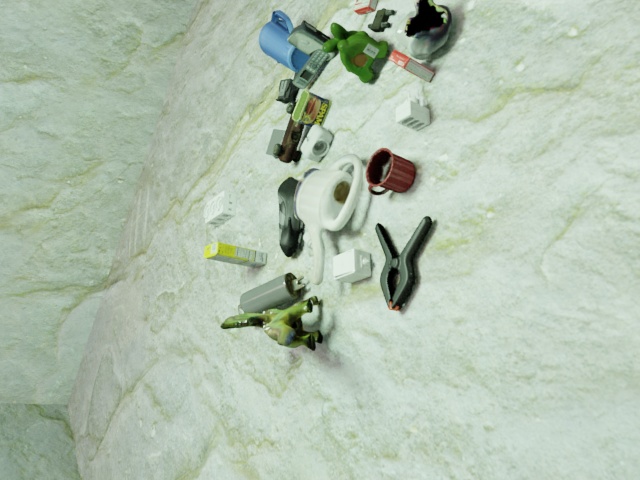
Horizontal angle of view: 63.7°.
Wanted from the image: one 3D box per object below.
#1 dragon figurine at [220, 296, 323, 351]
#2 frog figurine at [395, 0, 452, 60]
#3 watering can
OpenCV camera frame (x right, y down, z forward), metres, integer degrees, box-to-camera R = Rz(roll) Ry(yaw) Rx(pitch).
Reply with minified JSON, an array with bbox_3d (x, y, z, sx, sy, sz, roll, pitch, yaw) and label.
[{"bbox_3d":[-0.128,0.214,1.269,0.242,0.409,0.123,-7,86,14],"label":"dragon figurine"},{"bbox_3d":[0.243,-0.493,1.225,0.159,0.123,0.138,78,-166,-86],"label":"frog figurine"},{"bbox_3d":[0.004,-0.068,1.346,0.225,0.103,0.349,15,81,56],"label":"watering can"}]
